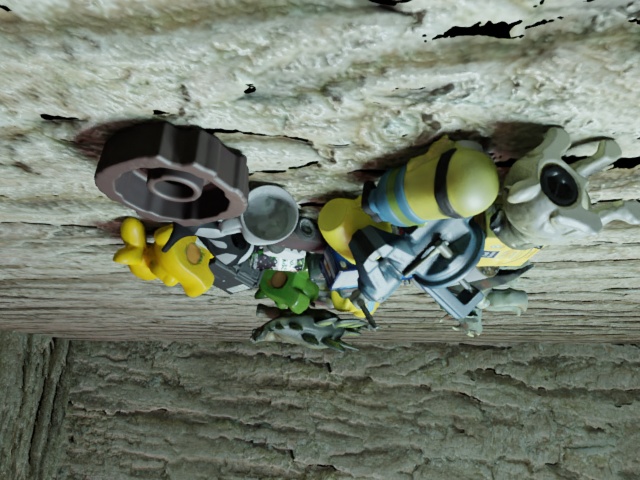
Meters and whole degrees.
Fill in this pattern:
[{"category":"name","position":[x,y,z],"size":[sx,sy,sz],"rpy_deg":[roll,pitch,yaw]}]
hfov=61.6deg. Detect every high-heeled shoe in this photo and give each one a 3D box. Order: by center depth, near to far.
[{"category":"high-heeled shoe","position":[-0.147,-0.030,0.861],"size":[0.145,0.086,0.248],"rpy_deg":[-44,162,24]}]

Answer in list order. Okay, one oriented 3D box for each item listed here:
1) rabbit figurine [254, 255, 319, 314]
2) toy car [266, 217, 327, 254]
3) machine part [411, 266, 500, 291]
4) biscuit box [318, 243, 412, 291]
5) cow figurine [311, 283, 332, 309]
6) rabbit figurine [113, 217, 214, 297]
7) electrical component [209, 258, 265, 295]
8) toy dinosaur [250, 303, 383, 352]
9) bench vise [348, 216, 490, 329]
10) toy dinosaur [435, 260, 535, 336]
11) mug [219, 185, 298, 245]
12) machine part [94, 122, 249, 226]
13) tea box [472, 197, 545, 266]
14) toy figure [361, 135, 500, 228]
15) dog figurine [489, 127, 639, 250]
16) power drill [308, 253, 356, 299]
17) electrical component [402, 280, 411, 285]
[{"category":"rabbit figurine","position":[-0.068,0.105,1.167],"size":[0.159,0.121,0.170],"rpy_deg":[2,162,20]},{"category":"toy car","position":[-0.002,-0.003,0.913],"size":[0.202,0.053,0.089],"rpy_deg":[10,158,-42]},{"category":"machine part","position":[0.252,0.048,1.019],"size":[0.079,0.079,0.243],"rpy_deg":[11,160,-30]},{"category":"biscuit box","position":[0.103,0.032,0.905],"size":[0.203,0.063,0.059],"rpy_deg":[-7,145,-26]},{"category":"cow figurine","position":[-0.010,0.132,1.349],"size":[0.098,0.068,0.167],"rpy_deg":[8,161,-3]},{"category":"rabbit figurine","position":[-0.283,0.034,0.945],"size":[0.173,0.122,0.162],"rpy_deg":[-12,154,40]},{"category":"electrical component","position":[-0.194,0.051,1.070],"size":[0.134,0.058,0.115],"rpy_deg":[36,146,-28]},{"category":"toy dinosaur","position":[-0.001,0.204,1.236],"size":[0.199,0.105,0.471],"rpy_deg":[8,-179,29]},{"category":"bench vise","position":[0.161,0.049,0.776],"size":[0.240,0.223,0.129],"rpy_deg":[41,177,-31]},{"category":"toy dinosaur","position":[0.328,0.094,1.125],"size":[0.192,0.131,0.404],"rpy_deg":[-3,157,13]},{"category":"mug","position":[-0.093,-0.024,0.783],"size":[0.109,0.080,0.107],"rpy_deg":[-20,176,-15]},{"category":"machine part","position":[-0.175,-0.075,0.652],"size":[0.179,0.056,0.179],"rpy_deg":[2,157,1]},{"category":"tea box","position":[0.287,-0.009,0.838],"size":[0.098,0.068,0.169],"rpy_deg":[-1,164,5]},{"category":"toy figure","position":[0.130,-0.057,0.648],"size":[0.082,0.089,0.180],"rpy_deg":[10,160,-43]},{"category":"dog figurine","position":[0.245,-0.032,0.641],"size":[0.172,0.121,0.190],"rpy_deg":[8,158,-20]},{"category":"power drill","position":[0.095,0.062,1.080],"size":[0.232,0.086,0.207],"rpy_deg":[-6,168,1]},{"category":"electrical component","position":[0.217,0.072,1.164],"size":[0.078,0.045,0.102],"rpy_deg":[19,157,-42]}]
